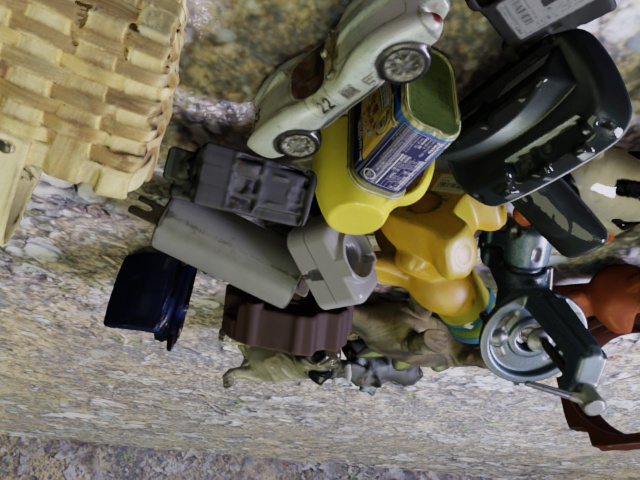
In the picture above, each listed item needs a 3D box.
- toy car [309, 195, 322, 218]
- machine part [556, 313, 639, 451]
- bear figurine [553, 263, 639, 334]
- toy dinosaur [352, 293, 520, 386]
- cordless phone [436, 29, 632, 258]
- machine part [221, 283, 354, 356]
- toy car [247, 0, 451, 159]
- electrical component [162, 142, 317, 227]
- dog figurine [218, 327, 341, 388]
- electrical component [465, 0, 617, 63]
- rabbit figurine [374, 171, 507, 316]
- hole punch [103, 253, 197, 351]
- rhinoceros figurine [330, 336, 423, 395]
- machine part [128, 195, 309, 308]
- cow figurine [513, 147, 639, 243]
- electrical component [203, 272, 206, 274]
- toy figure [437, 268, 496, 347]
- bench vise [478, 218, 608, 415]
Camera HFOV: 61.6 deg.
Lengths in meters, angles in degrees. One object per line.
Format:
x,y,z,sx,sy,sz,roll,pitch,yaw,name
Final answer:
-0.001,-0.002,0.656,0.089,0.053,0.202,23,148,6,toy car
0.490,0.222,0.850,0.087,0.201,0.201,23,144,-34,machine part
0.366,0.105,0.744,0.196,0.132,0.120,-10,173,27,bear figurine
0.132,0.146,0.851,0.471,0.105,0.198,27,147,-17,toy dinosaur
0.200,-0.061,0.442,0.184,0.089,0.146,42,138,-12,cordless phone
-0.039,0.091,0.707,0.179,0.056,0.179,7,-168,-2,machine part
0.013,-0.130,0.415,0.056,0.073,0.202,25,143,-33,toy car
-0.082,-0.055,0.518,0.134,0.058,0.115,13,180,-20,electrical component
-0.047,0.174,0.875,0.191,0.172,0.121,-2,109,14,dog figurine
0.161,-0.178,0.349,0.119,0.048,0.074,-19,144,35,electrical component
0.118,0.020,0.592,0.163,0.122,0.173,4,137,32,rabbit figurine
-0.231,0.076,0.739,0.092,0.142,0.116,25,155,-26,hole punch
0.097,0.224,0.971,0.190,0.112,0.073,10,159,-26,rhinoceros figurine
-0.100,0.010,0.617,0.243,0.079,0.079,25,146,-6,machine part
0.299,-0.054,0.518,0.195,0.085,0.127,12,152,-11,cow figurine
-0.123,0.034,0.758,0.063,0.021,0.094,27,141,-36,electrical component
0.190,0.083,0.719,0.082,0.089,0.180,-19,123,27,toy figure
0.240,0.078,0.575,0.129,0.241,0.223,9,114,-6,bench vise
